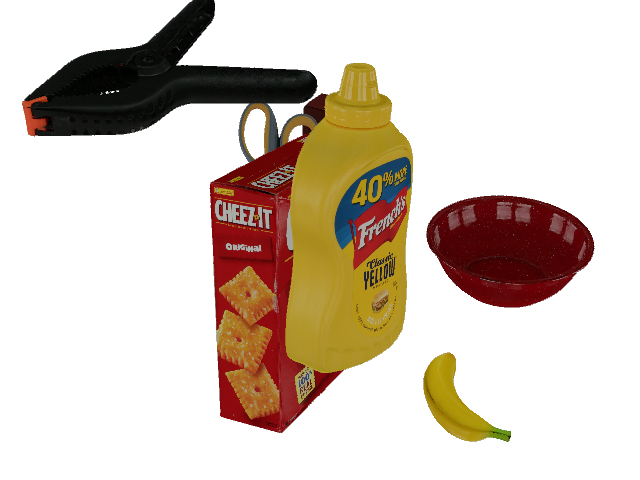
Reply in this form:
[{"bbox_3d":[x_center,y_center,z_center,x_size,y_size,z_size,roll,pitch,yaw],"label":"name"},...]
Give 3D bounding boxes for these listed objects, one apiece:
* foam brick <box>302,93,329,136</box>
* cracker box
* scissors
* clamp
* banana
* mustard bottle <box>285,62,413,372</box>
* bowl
[{"bbox_3d":[0.023,-0.139,1.291,0.078,0.053,0.051,16,32,21],"label":"foam brick"},{"bbox_3d":[-0.022,0.033,0.927,0.072,0.214,0.164,11,24,25],"label":"cracker box"},{"bbox_3d":[-0.038,-0.051,1.122,0.096,0.202,0.016,-8,-8,-10],"label":"scissors"},{"bbox_3d":[-0.119,-0.120,0.805,0.209,0.036,0.165,-29,47,-31],"label":"clamp"},{"bbox_3d":[0.158,0.189,1.276,0.069,0.037,0.198,10,21,-18],"label":"banana"},{"bbox_3d":[0.021,-0.017,0.679,0.058,0.192,0.096,21,30,37],"label":"mustard bottle"},{"bbox_3d":[0.183,0.018,1.049,0.162,0.055,0.162,0,33,0],"label":"bowl"}]
